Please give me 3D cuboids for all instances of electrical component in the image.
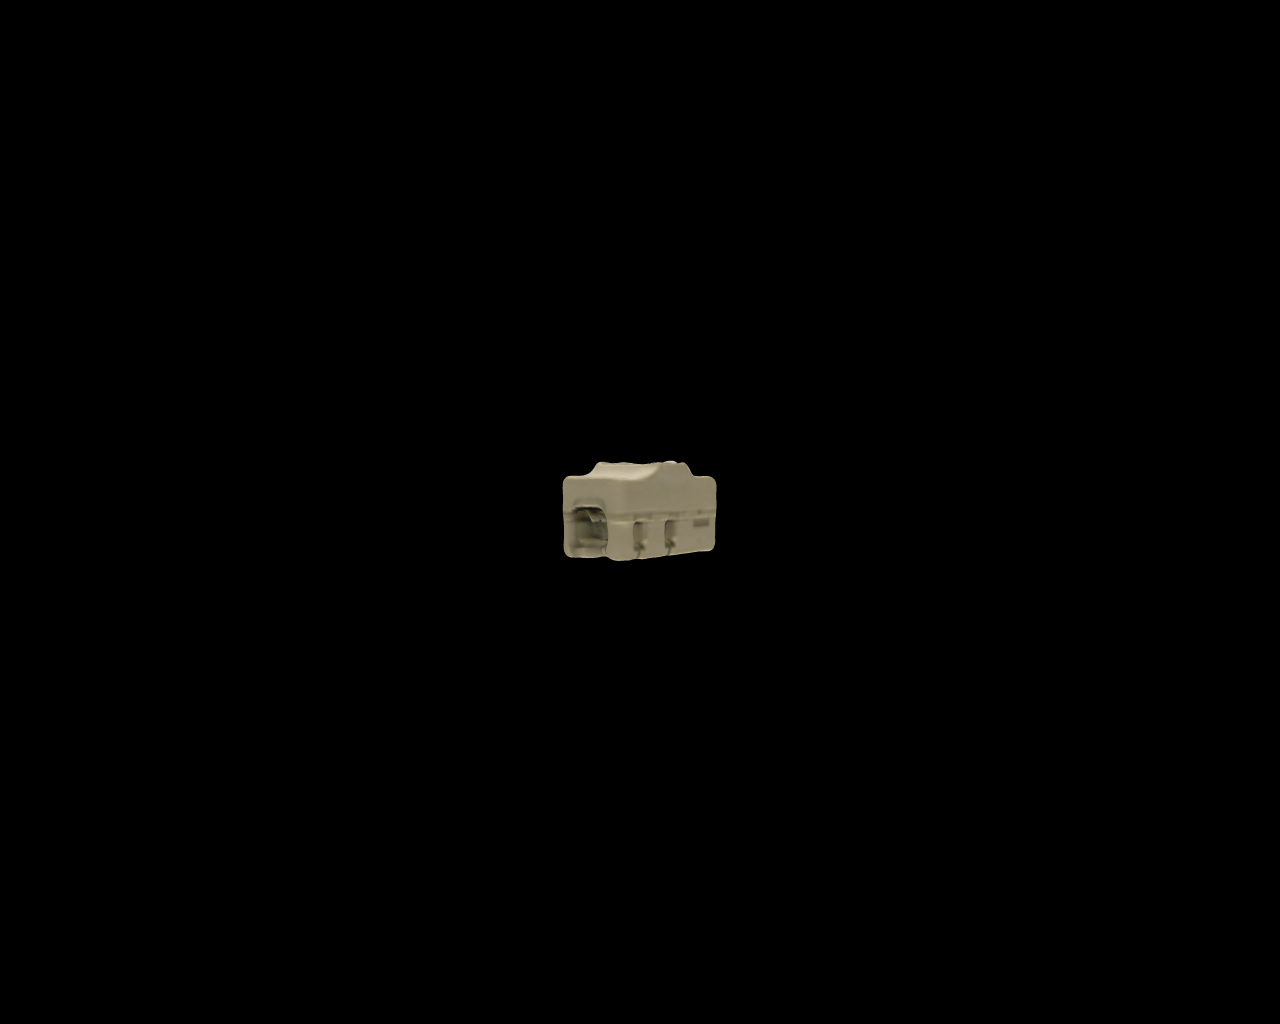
[{"bbox_3d":[0.001,-0.003,0.650,0.050,0.055,0.089,2,3,43],"label":"electrical component"}]
